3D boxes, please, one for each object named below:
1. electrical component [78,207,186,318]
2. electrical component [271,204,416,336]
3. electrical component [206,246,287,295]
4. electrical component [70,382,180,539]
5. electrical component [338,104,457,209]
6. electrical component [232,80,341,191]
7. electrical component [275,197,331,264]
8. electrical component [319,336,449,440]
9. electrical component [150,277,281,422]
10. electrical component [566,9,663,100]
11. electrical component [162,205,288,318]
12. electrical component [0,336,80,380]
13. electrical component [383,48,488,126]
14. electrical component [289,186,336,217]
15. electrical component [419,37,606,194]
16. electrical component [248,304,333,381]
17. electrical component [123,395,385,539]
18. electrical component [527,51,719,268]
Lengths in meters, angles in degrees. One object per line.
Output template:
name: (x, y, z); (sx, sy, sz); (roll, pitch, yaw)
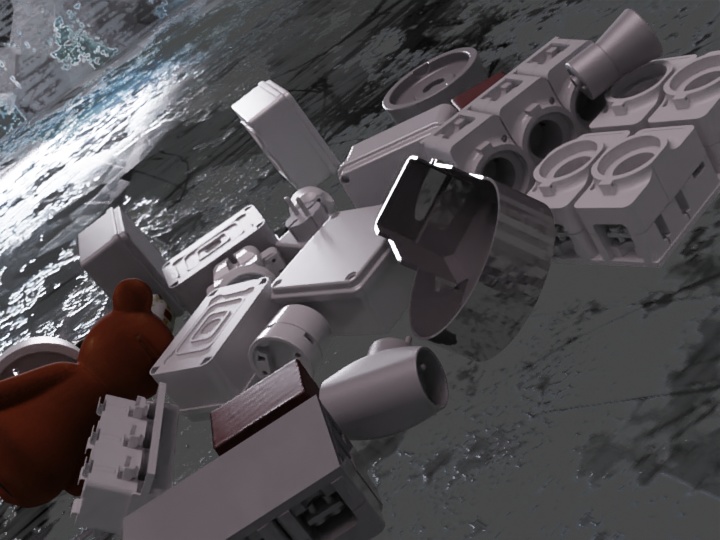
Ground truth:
electrical component: (-0.237, 0.001, 1.112); (0.056, 0.108, 0.108); (-37, 24, -1)
electrical component: (0.000, 0.000, 0.882); (0.109, 0.056, 0.108); (-6, 36, 47)
electrical component: (-0.101, 0.016, 0.978); (0.078, 0.058, 0.057); (-33, 21, 2)
electrical component: (-0.175, 0.145, 0.806); (0.121, 0.063, 0.078); (-103, 30, -64)
electrical component: (0.046, -0.087, 0.961); (0.113, 0.078, 0.057); (-22, 24, 24)
electrical component: (-0.084, -0.149, 1.201); (0.056, 0.108, 0.108); (-38, 24, -3)
electrical component: (-0.043, -0.037, 0.979); (0.047, 0.075, 0.083); (-45, 26, -23)
electrical component: (0.019, 0.073, 0.737); (0.077, 0.043, 0.079); (-21, 27, 26)
electrical component: (-0.109, 0.067, 0.893); (0.078, 0.057, 0.113); (-13, 31, 38)
electrical component: (0.190, -0.160, 0.815); (0.065, 0.044, 0.044); (-37, 24, 5)
electrical component: (-0.127, -0.002, 1.044); (0.113, 0.057, 0.078); (-35, 24, -3)
electrical component: (-0.288, 0.112, 0.978); (0.108, 0.108, 0.060); (-38, 18, -9)
electrical component: (0.084, -0.169, 1.086); (0.108, 0.060, 0.108); (-27, 25, 14)
electrical component: (-0.050, -0.063, 1.079); (0.043, 0.043, 0.062); (-37, 24, -6)
electrical component: (0.139, -0.108, 0.869); (0.150, 0.089, 0.062); (-38, 24, -10)
electrical component: (-0.052, 0.060, 0.840); (0.055, 0.055, 0.047); (-17, 26, 34)
electrical component: (-0.066, 0.159, 0.663); (0.150, 0.061, 0.089); (-33, 24, 2)
electrical component: (0.210, -0.086, 0.776); (0.186, 0.060, 0.105); (-46, 27, -25)
